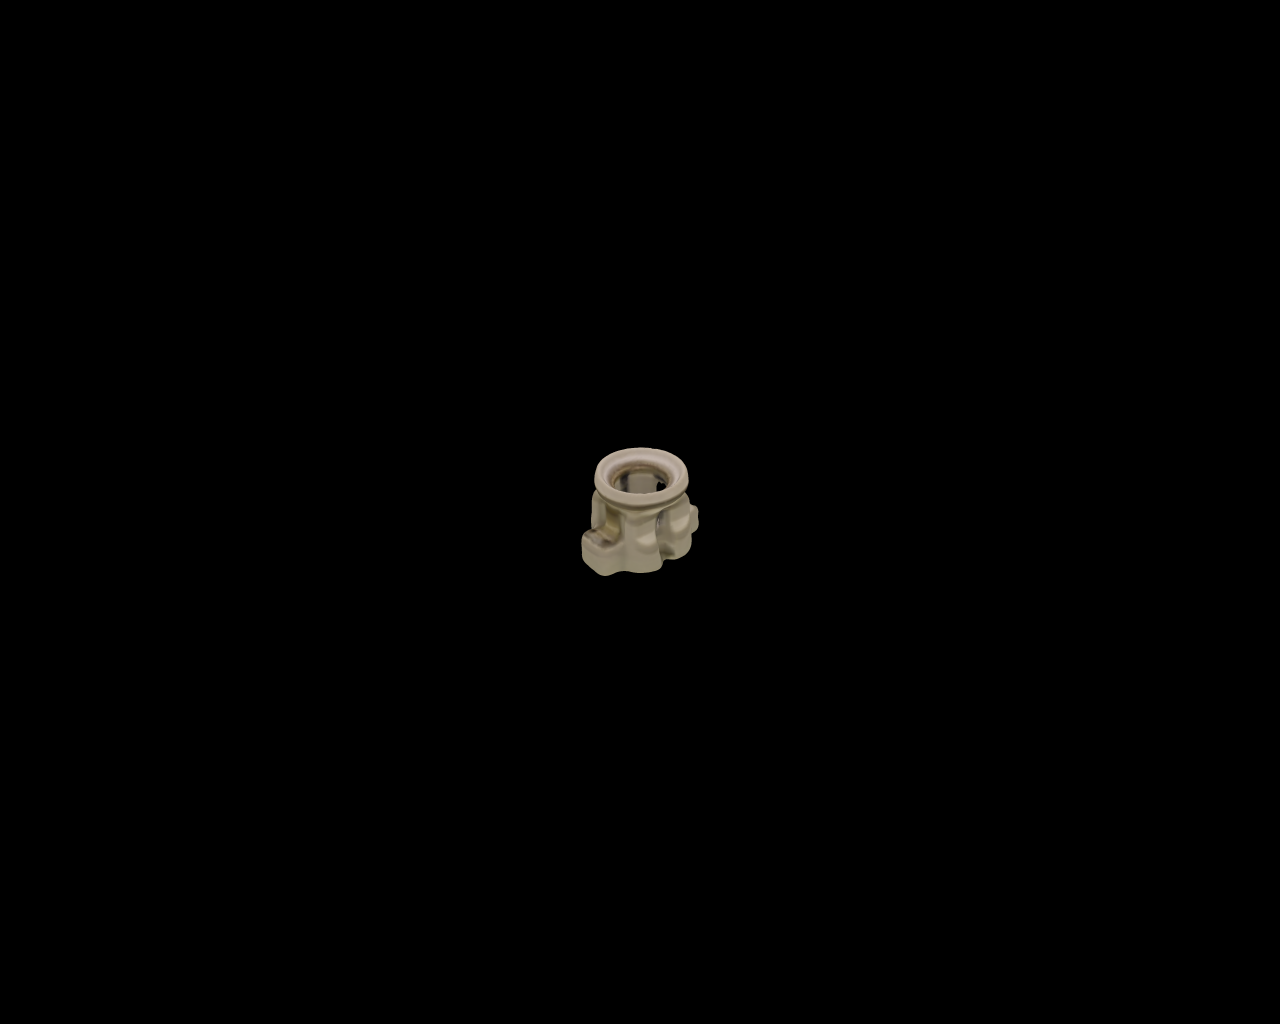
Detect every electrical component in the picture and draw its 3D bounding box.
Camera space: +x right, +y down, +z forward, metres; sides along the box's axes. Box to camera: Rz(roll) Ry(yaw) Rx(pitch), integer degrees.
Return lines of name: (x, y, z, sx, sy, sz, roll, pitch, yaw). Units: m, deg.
electrical component: (0.001, -0.003, 0.650, 0.078, 0.056, 0.058, -24, 41, -31)
